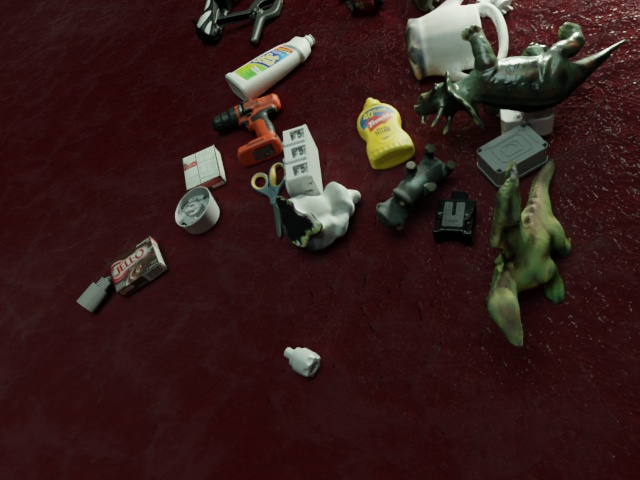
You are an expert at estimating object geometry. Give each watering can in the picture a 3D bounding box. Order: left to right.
[{"bbox_3d":[0.305,-0.498,1.191,0.224,0.102,0.353,-9,69,14],"label":"watering can"}]

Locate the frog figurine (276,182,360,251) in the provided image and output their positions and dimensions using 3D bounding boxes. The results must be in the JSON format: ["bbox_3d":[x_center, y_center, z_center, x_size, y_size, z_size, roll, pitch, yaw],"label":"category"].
[{"bbox_3d":[0.003,-0.052,1.035,0.138,0.120,0.161,16,29,38],"label":"frog figurine"}]

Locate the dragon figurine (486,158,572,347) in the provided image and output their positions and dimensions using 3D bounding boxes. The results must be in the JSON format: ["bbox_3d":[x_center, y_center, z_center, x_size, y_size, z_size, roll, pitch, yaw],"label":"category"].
[{"bbox_3d":[0.322,-0.025,0.802,0.122,0.238,0.418,4,61,28],"label":"dragon figurine"}]
